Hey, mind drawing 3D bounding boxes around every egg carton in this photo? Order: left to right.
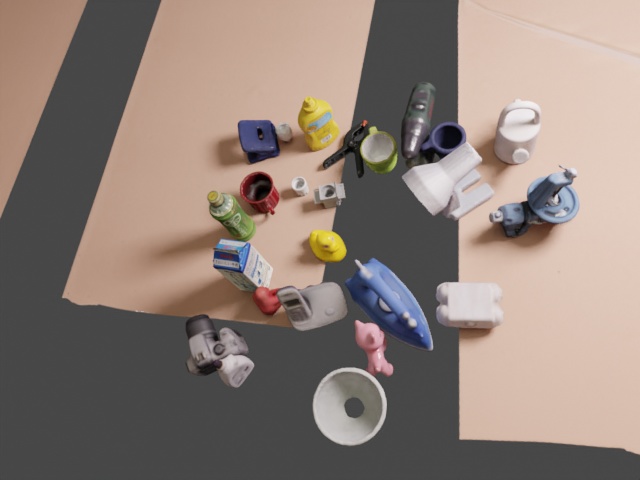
[{"bbox_3d":[0.343,0.150,1.316,0.150,0.069,0.107,-2,69,12],"label":"egg carton"}]

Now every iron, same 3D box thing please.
[{"bbox_3d":[0.166,0.146,1.318,0.119,0.142,0.257,-42,66,-5],"label":"iron"}]

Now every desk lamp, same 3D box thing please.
[{"bbox_3d":[0.304,-0.134,1.355,0.203,0.214,0.117,-33,66,-1],"label":"desk lamp"}]

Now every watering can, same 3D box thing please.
[{"bbox_3d":[0.479,-0.264,1.376,0.101,0.194,0.172,-20,66,5],"label":"watering can"}]

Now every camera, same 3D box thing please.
[{"bbox_3d":[-0.270,0.245,1.401,0.143,0.101,0.136,-26,66,2],"label":"camera"}]

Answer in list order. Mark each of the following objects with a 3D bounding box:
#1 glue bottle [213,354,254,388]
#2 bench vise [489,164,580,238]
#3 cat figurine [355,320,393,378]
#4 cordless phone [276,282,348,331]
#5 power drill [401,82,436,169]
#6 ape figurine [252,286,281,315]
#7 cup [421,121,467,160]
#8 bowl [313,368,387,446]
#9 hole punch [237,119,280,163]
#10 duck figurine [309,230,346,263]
[{"bbox_3d":[-0.210,0.297,1.328,0.037,0.173,0.078,35,80,22],"label":"glue bottle"},{"bbox_3d":[0.495,-0.078,1.287,0.207,0.220,0.121,-33,66,-1],"label":"bench vise"},{"bbox_3d":[0.119,0.245,1.304,0.067,0.118,0.127,-15,67,7],"label":"cat figurine"},{"bbox_3d":[-0.020,0.141,1.338,0.147,0.185,0.094,-20,66,5],"label":"cordless phone"},{"bbox_3d":[0.245,-0.261,1.420,0.075,0.209,0.230,7,71,15],"label":"power drill"},{"bbox_3d":[-0.134,0.141,1.415,0.077,0.092,0.076,8,71,16],"label":"ape figurine"},{"bbox_3d":[0.313,-0.234,1.457,0.117,0.095,0.091,-20,66,5],"label":"cup"},{"bbox_3d":[0.071,0.376,1.288,0.167,0.075,0.167,-4,69,11],"label":"bowl"},{"bbox_3d":[-0.169,-0.284,1.587,0.101,0.091,0.108,-16,67,7],"label":"hole punch"},{"bbox_3d":[0.013,0.005,1.437,0.104,0.086,0.077,36,81,22],"label":"duck figurine"}]
